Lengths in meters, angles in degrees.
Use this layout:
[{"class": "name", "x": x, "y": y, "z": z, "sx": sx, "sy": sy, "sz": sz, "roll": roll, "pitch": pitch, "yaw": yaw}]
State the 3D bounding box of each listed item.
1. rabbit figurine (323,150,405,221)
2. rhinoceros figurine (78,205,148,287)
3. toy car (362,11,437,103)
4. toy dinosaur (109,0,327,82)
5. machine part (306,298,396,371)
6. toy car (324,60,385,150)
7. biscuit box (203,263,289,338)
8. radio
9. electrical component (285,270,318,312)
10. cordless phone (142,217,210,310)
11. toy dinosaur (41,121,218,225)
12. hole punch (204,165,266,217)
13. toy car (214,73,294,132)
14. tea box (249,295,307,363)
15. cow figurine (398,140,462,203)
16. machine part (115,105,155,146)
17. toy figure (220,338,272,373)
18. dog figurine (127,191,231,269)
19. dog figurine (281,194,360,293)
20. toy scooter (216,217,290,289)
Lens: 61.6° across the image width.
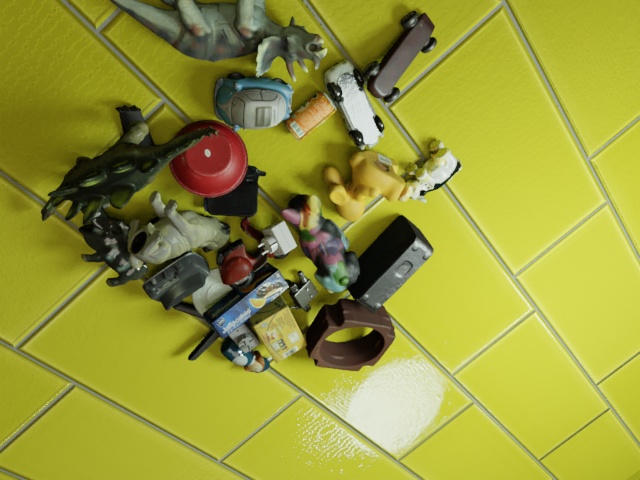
[{"class": "rabbit figurine", "x": 0.087, "y": -0.110, "z": 1.217, "sx": 0.162, "sy": 0.122, "sz": 0.173, "roll": 10, "pitch": 134, "yaw": -28}, {"class": "rhinoceros figurine", "x": -0.439, "y": 0.008, "z": 1.129, "sx": 0.112, "sy": 0.073, "sz": 0.190, "roll": -26, "pitch": 107, "yaw": 17}, {"class": "toy car", "x": 0.165, "y": -0.379, "z": 1.113, "sx": 0.089, "sy": 0.053, "sz": 0.202, "roll": 38, "pitch": 83, "yaw": -29}, {"class": "toy dinosaur", "x": -0.192, "y": -0.387, "z": 0.983, "sx": 0.405, "sy": 0.131, "sz": 0.192, "roll": 1, "pitch": 133, "yaw": -4}, {"class": "machine part", "x": 0.077, "y": 0.247, "z": 1.396, "sx": 0.201, "sy": 0.087, "sz": 0.201, "roll": 12, "pitch": 131, "yaw": -21}, {"class": "toy car", "x": 0.076, "y": -0.285, "z": 1.150, "sx": 0.073, "sy": 0.056, "sz": 0.201, "roll": -34, "pitch": 123, "yaw": -4}, {"class": "biscuit box", "x": -0.174, "y": 0.141, "z": 1.265, "sx": 0.203, "sy": 0.063, "sz": 0.059, "roll": -39, "pitch": 124, "yaw": -18}, {"class": "radio", "x": 0.164, "y": 0.060, "z": 1.318, "sx": 0.073, "sy": 0.131, "sz": 0.229, "roll": 35, "pitch": 103, "yaw": -27}, {"class": "electrical component", "x": -0.052, "y": 0.133, "z": 1.348, "sx": 0.078, "sy": 0.045, "sz": 0.102, "roll": -51, "pitch": 127, "yaw": -20}, {"class": "cordless phone", "x": -0.351, "y": 0.050, "z": 1.204, "sx": 0.146, "sy": 0.089, "sz": 0.184, "roll": -33, "pitch": 110, "yaw": 4}, {"class": "toy dinosaur", "x": -0.361, "y": -0.124, "z": 0.981, "sx": 0.472, "sy": 0.199, "sz": 0.105, "roll": -24, "pitch": 120, "yaw": 22}, {"class": "hole punch", "x": -0.193, "y": -0.107, "z": 1.160, "sx": 0.142, "sy": 0.092, "sz": 0.115, "roll": 3, "pitch": 90, "yaw": -14}, {"class": "toy car", "x": -0.127, "y": -0.262, "z": 1.068, "sx": 0.162, "sy": 0.103, "sz": 0.109, "roll": -1, "pitch": 130, "yaw": -16}, {"class": "tea box", "x": -0.108, "y": 0.219, "z": 1.338, "sx": 0.098, "sy": 0.068, "sz": 0.169, "roll": -29, "pitch": 133, "yaw": -11}, {"class": "cow figurine", "x": 0.256, "y": -0.145, "z": 1.275, "sx": 0.167, "sy": 0.068, "sz": 0.098, "roll": -46, "pitch": 126, "yaw": 12}, {"class": "machine part", "x": -0.362, "y": -0.204, "z": 1.076, "sx": 0.084, "sy": 0.039, "sz": 0.138, "roll": -13, "pitch": 123, "yaw": 1}, {"class": "toy figure", "x": -0.189, "y": 0.307, "z": 1.395, "sx": 0.064, "sy": 0.058, "sz": 0.154, "roll": -19, "pitch": 134, "yaw": 41}, {"class": "dog figurine", "x": -0.292, "y": 0.007, "z": 1.138, "sx": 0.172, "sy": 0.121, "sz": 0.190, "roll": -52, "pitch": 136, "yaw": 1}, {"class": "dog figurine", "x": -0.002, "y": -0.004, "z": 1.215, "sx": 0.108, "sy": 0.192, "sz": 0.219, "roll": -27, "pitch": 137, "yaw": 7}, {"class": "toy scooter", "x": -0.169, "y": 0.022, "z": 1.233, "sx": 0.184, "sy": 0.075, "sz": 0.135, "roll": -35, "pitch": 122, "yaw": 0}]
